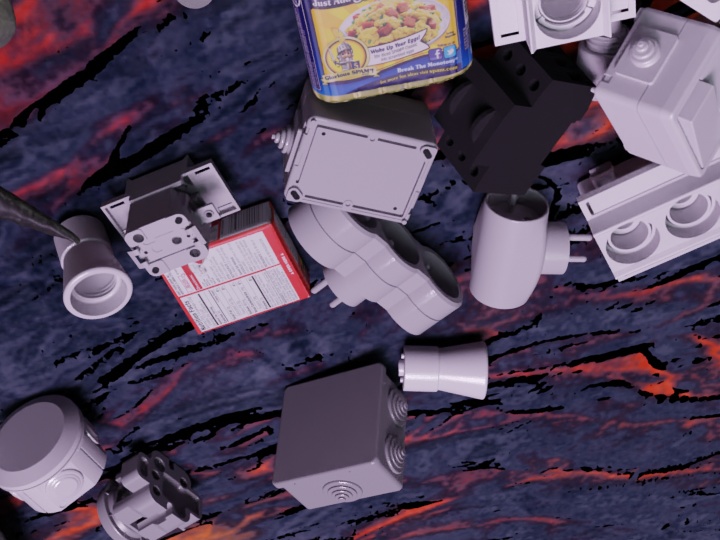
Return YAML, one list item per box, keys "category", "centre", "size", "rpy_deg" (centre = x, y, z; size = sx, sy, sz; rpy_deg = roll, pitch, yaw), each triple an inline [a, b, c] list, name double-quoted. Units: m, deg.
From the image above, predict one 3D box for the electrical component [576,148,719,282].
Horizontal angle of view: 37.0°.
- category: "electrical component"
  centre: [0.210, -0.052, 0.708]
  size: [0.121, 0.063, 0.078]
  rpy_deg: [-25, 128, 15]

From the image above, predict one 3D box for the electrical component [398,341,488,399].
- category: "electrical component"
  centre: [0.062, 0.075, 0.816]
  size: [0.065, 0.044, 0.044]
  rpy_deg: [2, 130, -1]

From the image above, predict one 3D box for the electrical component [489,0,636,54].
- category: "electrical component"
  centre: [0.111, -0.160, 0.608]
  size: [0.081, 0.063, 0.042]
  rpy_deg: [-11, 132, 4]

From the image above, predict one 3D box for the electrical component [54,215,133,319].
- category: "electrical component"
  centre: [-0.179, -0.005, 0.708]
  size: [0.044, 0.065, 0.044]
  rpy_deg: [-16, 136, -16]

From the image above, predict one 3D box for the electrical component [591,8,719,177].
- category: "electrical component"
  centre: [0.185, -0.105, 0.630]
  size: [0.061, 0.061, 0.096]
  rpy_deg: [-58, 144, -4]

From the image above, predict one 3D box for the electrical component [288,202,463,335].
- category: "electrical component"
  centre: [0.000, 0.000, 0.738]
  size: [0.074, 0.052, 0.138]
  rpy_deg: [-37, 124, 23]

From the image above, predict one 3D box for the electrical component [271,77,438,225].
- category: "electrical component"
  centre: [-0.008, -0.078, 0.667]
  size: [0.096, 0.061, 0.061]
  rpy_deg: [11, 128, -14]

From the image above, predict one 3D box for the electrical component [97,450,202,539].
- category: "electrical component"
  centre: [-0.176, 0.189, 0.877]
  size: [0.057, 0.058, 0.078]
  rpy_deg: [-32, 125, 17]

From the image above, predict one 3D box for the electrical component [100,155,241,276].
- category: "electrical component"
  centre: [-0.123, -0.033, 0.692]
  size: [0.081, 0.063, 0.042]
  rpy_deg: [-21, 128, 12]

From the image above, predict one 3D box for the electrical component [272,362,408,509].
- category: "electrical component"
  centre: [-0.012, 0.127, 0.813]
  size: [0.100, 0.099, 0.048]
  rpy_deg: [-17, 135, 24]

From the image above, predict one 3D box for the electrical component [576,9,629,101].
- category: "electrical component"
  centre: [0.149, -0.135, 0.652]
  size: [0.035, 0.035, 0.061]
  rpy_deg: [-3, 128, -3]

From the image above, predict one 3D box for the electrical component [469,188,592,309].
- category: "electrical component"
  centre: [0.120, -0.016, 0.742]
  size: [0.079, 0.044, 0.077]
  rpy_deg: [1, 130, -6]

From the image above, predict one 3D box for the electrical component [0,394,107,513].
- category: "electrical component"
  centre: [-0.238, 0.139, 0.816]
  size: [0.080, 0.080, 0.051]
  rpy_deg: [-19, 134, 10]

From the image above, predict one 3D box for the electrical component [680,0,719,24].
- category: "electrical component"
  centre: [0.213, -0.173, 0.609]
  size: [0.095, 0.059, 0.053]
  rpy_deg: [23, 124, -23]
